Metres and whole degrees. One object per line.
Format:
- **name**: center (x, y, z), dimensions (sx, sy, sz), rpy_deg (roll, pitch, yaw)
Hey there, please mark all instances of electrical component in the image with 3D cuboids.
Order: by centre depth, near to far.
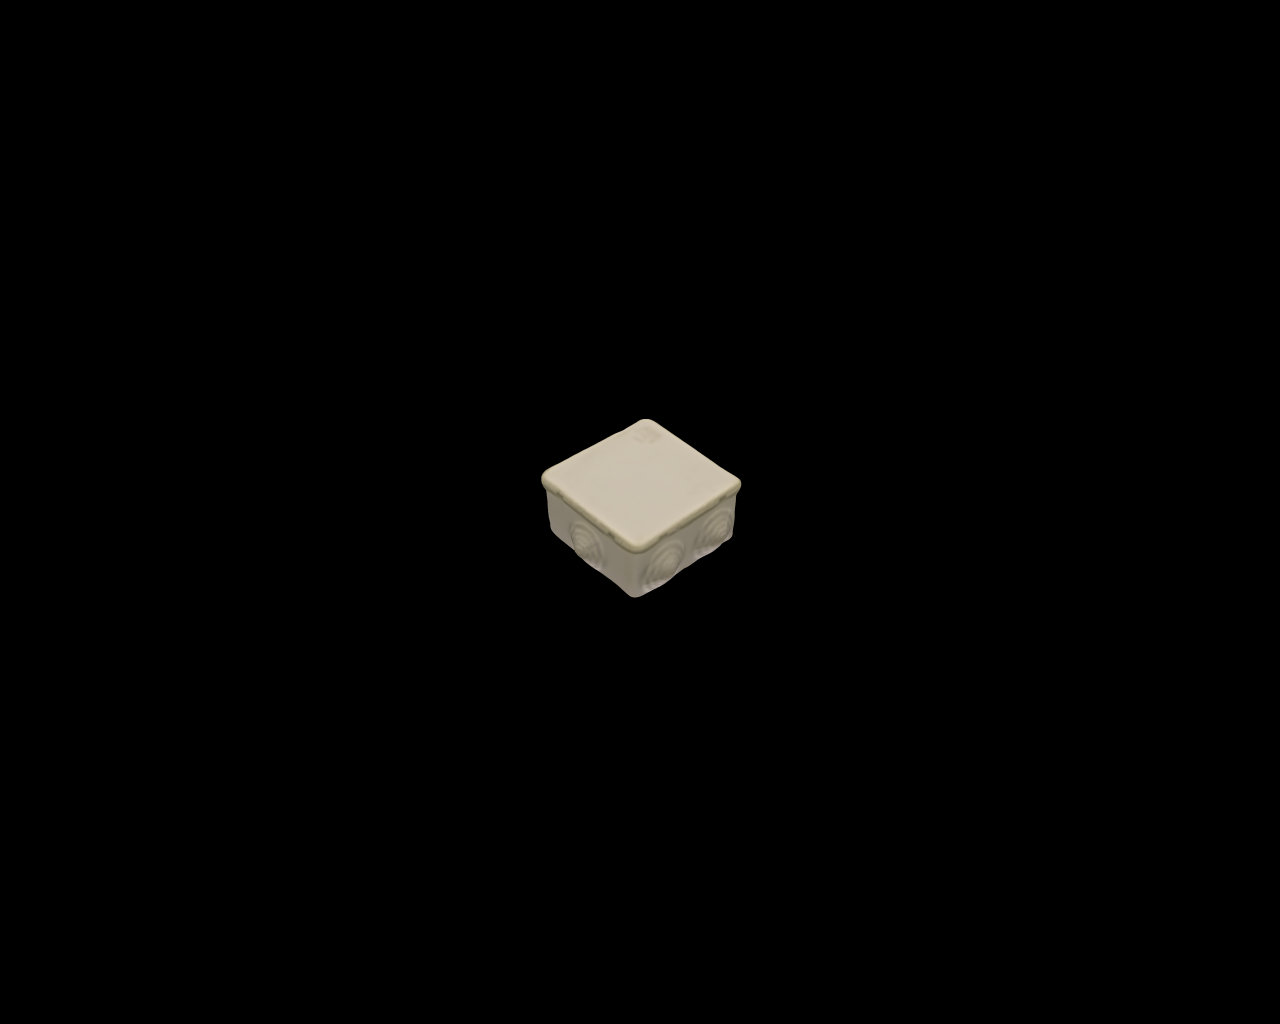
- **electrical component**: center (0.001, -0.003, 0.650), dimensions (0.100, 0.048, 0.100), rpy_deg (-31, 51, -30)
